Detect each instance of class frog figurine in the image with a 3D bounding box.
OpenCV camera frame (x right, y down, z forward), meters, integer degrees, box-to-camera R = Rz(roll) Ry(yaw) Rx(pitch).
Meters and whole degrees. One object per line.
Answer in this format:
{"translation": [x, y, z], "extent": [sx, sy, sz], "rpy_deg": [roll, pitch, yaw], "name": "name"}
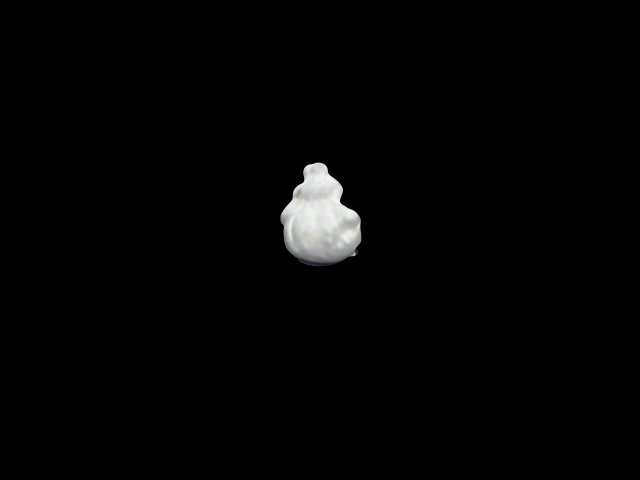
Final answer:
{"translation": [0.003, -0.043, 0.850], "extent": [0.138, 0.156, 0.124], "rpy_deg": [14, 27, 29], "name": "frog figurine"}
